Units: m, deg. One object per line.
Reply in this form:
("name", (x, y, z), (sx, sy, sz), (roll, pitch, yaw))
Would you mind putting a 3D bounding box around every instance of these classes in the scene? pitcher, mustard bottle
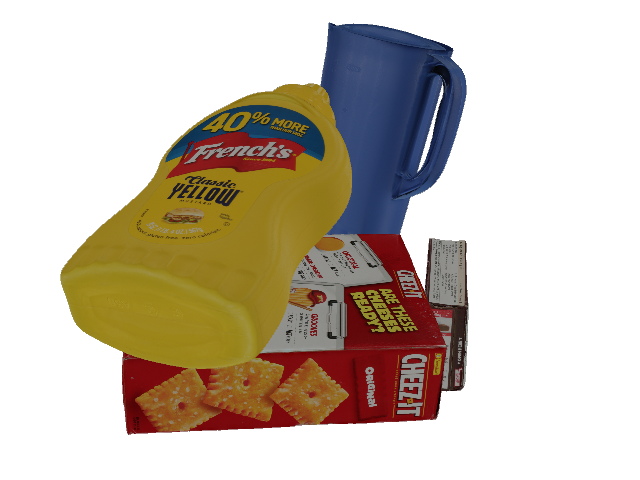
("pitcher", (0.059, -0.102, 1.133), (0.145, 0.243, 0.149), (10, 16, -4))
("mustard bottle", (-0.037, -0.022, 0.522), (0.096, 0.058, 0.191), (7, 39, 22))

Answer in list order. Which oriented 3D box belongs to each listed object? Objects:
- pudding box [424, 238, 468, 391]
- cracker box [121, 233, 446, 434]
("pudding box", (0.107, 0.063, 0.925), (0.039, 0.090, 0.113), (1, 29, 5))
("cracker box", (-0.033, 0.063, 0.774), (0.213, 0.072, 0.164), (-1, 29, -8))
